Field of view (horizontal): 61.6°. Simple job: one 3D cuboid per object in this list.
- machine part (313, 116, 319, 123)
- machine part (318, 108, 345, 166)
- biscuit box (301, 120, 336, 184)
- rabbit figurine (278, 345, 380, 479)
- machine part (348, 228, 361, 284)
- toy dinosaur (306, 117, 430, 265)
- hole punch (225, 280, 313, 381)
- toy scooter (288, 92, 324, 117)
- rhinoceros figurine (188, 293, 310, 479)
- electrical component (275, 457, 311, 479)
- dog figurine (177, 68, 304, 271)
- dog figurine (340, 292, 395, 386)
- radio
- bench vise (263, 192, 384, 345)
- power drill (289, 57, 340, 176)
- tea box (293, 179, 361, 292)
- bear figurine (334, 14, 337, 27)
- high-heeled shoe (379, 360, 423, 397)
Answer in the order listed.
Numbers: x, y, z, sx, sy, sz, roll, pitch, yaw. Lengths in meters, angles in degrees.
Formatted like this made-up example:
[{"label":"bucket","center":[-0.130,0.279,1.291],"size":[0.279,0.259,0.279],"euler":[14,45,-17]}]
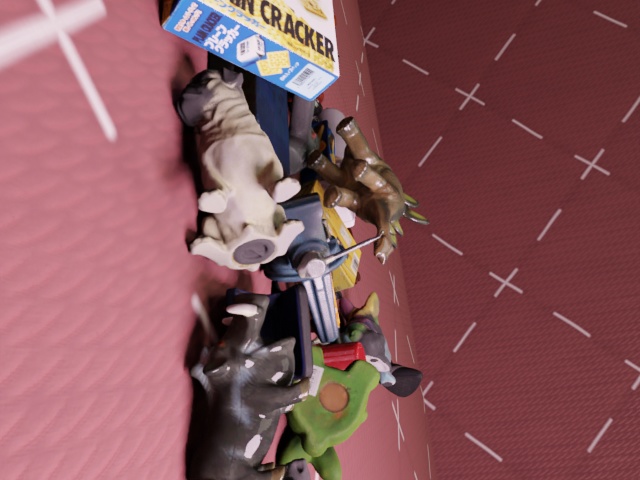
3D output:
[{"label":"machine part","center":[-0.021,-0.300,1.212],"size":[0.139,0.039,0.084],"euler":[-87,167,-50]},{"label":"machine part","center":[0.025,-0.226,1.256],"size":[0.079,0.079,0.243],"euler":[63,21,-50]},{"label":"biscuit box","center":[-0.002,-0.158,1.119],"size":[0.059,0.063,0.203],"euler":[62,21,-50]},{"label":"rabbit figurine","center":[0.005,0.237,0.716],"size":[0.170,0.121,0.159],"euler":[105,-6,-62]},{"label":"machine part","center":[0.042,0.018,1.179],"size":[0.179,0.056,0.179],"euler":[-13,90,-77]},{"label":"toy dinosaur","center":[0.077,-0.097,0.899],"size":[0.198,0.105,0.472],"euler":[42,22,-28]},{"label":"hole punch","center":[-0.068,0.111,0.620],"size":[0.116,0.092,0.142],"euler":[139,-55,-67]},{"label":"toy scooter","center":[-0.048,-0.320,1.040],"size":[0.183,0.075,0.135],"euler":[14,66,-71]},{"label":"rhinoceros figurine","center":[-0.072,0.146,0.516],"size":[0.073,0.112,0.190],"euler":[122,-21,-68]},{"label":"electrical component","center":[-0.053,0.273,0.541],"size":[0.119,0.075,0.047],"euler":[-55,132,-78]},{"label":"dog figurine","center":[-0.100,-0.078,0.612],"size":[0.172,0.121,0.191],"euler":[112,-35,-45]},{"label":"dog figurine","center":[0.082,0.187,1.114],"size":[0.191,0.109,0.219],"euler":[65,15,-44]},{"label":"radio","center":[-0.096,-0.199,0.747],"size":[0.131,0.073,0.229],"euler":[55,28,-61]},{"label":"bench vise","center":[-0.010,0.047,0.729],"size":[0.224,0.129,0.240],"euler":[-145,-141,-63]},{"label":"power drill","center":[-0.028,-0.222,0.932],"size":[0.232,0.086,0.207],"euler":[-63,174,-58]},{"label":"tea box","center":[-0.002,-0.003,0.897],"size":[0.169,0.068,0.098],"euler":[57,30,-26]},{"label":"bear figurine","center":[-0.013,-0.434,1.160],"size":[0.195,0.132,0.120],"euler":[34,33,-63]},{"label":"high-heeled shoe","center":[0.161,0.266,1.196],"size":[0.086,0.249,0.145],"euler":[35,57,-19]}]
